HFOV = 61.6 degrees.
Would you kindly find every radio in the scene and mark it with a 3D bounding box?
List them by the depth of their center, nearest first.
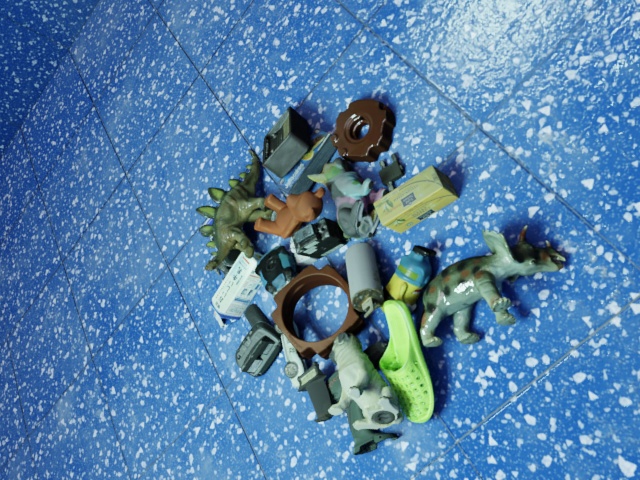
[{"bbox_3d":[-0.097,-0.273,1.500,0.131,0.073,0.230,-45,23,21],"label":"radio"}]

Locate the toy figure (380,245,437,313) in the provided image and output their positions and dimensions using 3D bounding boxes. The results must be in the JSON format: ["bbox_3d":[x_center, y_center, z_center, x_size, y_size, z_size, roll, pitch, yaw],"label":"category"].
[{"bbox_3d":[0.202,0.096,1.239,0.089,0.082,0.180,37,109,56],"label":"toy figure"}]

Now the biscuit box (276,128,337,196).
[{"bbox_3d":[-0.034,-0.206,1.481,0.059,0.062,0.202,32,85,38],"label":"biscuit box"}]

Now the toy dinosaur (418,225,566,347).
[{"bbox_3d":[0.303,0.110,1.142,0.405,0.131,0.192,-33,44,34],"label":"toy dinosaur"}]

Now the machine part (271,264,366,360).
[{"bbox_3d":[-0.001,0.178,1.330,0.201,0.087,0.202,-42,61,-3],"label":"machine part"}]

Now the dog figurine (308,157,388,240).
[{"bbox_3d":[0.057,-0.113,1.390,0.219,0.108,0.191,23,95,43],"label":"dog figurine"}]

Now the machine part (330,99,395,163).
[{"bbox_3d":[0.113,-0.288,1.422,0.179,0.056,0.179,-11,71,34],"label":"machine part"}]

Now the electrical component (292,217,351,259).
[{"bbox_3d":[-0.003,-0.004,1.384,0.115,0.134,0.058,-30,65,25],"label":"electrical component"}]

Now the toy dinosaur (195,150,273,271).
[{"bbox_3d":[-0.238,-0.093,1.548,0.199,0.105,0.471,14,51,12],"label":"toy dinosaur"}]

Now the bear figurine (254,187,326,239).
[{"bbox_3d":[-0.075,-0.078,1.390,0.196,0.132,0.120,-43,24,62],"label":"bear figurine"}]

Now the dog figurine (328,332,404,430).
[{"bbox_3d":[0.104,0.301,1.182,0.121,0.172,0.191,-41,22,28],"label":"dog figurine"}]

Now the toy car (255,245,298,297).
[{"bbox_3d":[-0.099,0.096,1.449,0.109,0.102,0.162,-42,40,7],"label":"toy car"}]

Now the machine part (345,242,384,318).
[{"bbox_3d":[0.104,0.085,1.274,0.079,0.079,0.243,-39,30,23],"label":"machine part"}]

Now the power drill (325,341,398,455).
[{"bbox_3d":[0.101,0.373,1.243,0.232,0.086,0.207,-39,62,25],"label":"power drill"}]

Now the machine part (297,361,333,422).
[{"bbox_3d":[-0.008,0.365,1.276,0.084,0.039,0.139,-42,49,17],"label":"machine part"}]

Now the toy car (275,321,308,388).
[{"bbox_3d":[-0.072,0.283,1.396,0.056,0.073,0.202,-17,66,5],"label":"toy car"}]

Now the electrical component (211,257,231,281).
[{"bbox_3d":[-0.298,0.090,1.630,0.045,0.078,0.102,-43,59,-8],"label":"electrical component"}]

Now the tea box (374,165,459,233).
[{"bbox_3d":[0.224,-0.091,1.259,0.169,0.098,0.068,-35,59,27],"label":"tea box"}]

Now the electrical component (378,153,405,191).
[{"bbox_3d":[0.183,-0.169,1.358,0.063,0.021,0.094,-28,62,28],"label":"electrical component"}]

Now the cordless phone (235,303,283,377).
[{"bbox_3d":[-0.191,0.274,1.503,0.146,0.088,0.184,-56,42,13],"label":"cordless phone"}]
